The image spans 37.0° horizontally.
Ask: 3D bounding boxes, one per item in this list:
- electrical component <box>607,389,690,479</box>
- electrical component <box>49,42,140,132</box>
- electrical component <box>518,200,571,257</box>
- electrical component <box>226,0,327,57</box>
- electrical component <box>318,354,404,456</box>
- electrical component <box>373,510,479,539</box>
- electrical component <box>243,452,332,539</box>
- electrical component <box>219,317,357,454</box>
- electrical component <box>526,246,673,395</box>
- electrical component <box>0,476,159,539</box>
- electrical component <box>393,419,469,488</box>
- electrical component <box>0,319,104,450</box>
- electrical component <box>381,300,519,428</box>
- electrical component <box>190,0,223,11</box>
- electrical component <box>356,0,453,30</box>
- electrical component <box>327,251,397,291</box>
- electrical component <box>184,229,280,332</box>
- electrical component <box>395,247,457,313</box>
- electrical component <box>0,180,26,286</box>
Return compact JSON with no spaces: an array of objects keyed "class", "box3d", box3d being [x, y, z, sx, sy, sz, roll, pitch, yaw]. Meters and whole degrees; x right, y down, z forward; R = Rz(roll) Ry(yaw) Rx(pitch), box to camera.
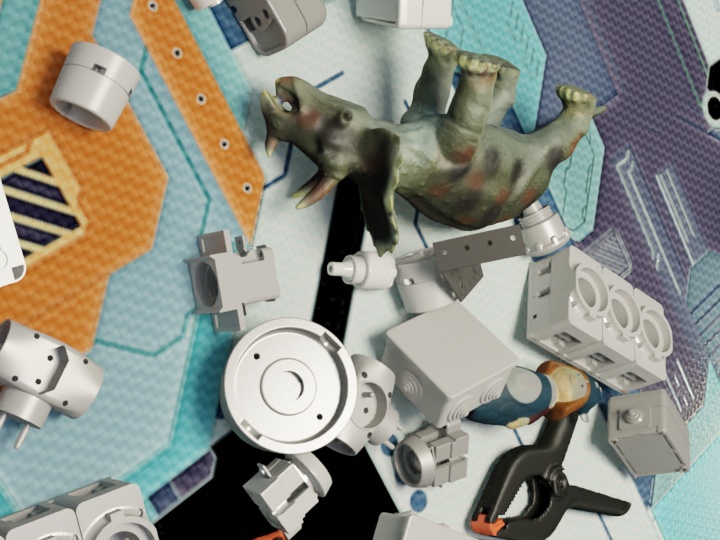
[{"class":"electrical component","box3d":[0.295,0.162,1.106,0.096,0.062,0.061,51,38,-38]},{"class":"electrical component","box3d":[-0.199,-0.135,0.803,0.055,0.055,0.047,30,73,-30]},{"class":"electrical component","box3d":[0.178,-0.047,1.070,0.048,0.048,0.062,-30,96,-33]},{"class":"electrical component","box3d":[-0.074,-0.236,0.900,0.059,0.054,0.095,-40,109,-31]},{"class":"electrical component","box3d":[0.007,0.126,0.932,0.079,0.044,0.077,41,64,-26]},{"class":"electrical component","box3d":[0.050,0.267,0.948,0.100,0.048,0.099,28,71,-31]},{"class":"electrical component","box3d":[-0.057,0.178,0.883,0.055,0.048,0.066,-40,109,-23]},{"class":"electrical component","box3d":[-0.062,0.097,0.870,0.108,0.060,0.108,4,75,-17]},{"class":"electrical component","box3d":[0.242,0.051,1.081,0.150,0.062,0.089,30,52,-30]},{"class":"electrical component","box3d":[-0.220,0.214,0.752,0.150,0.062,0.089,-17,96,-35]},{"class":"electrical component","box3d":[0.064,0.167,0.967,0.055,0.048,0.066,-13,115,-34]},{"class":"electrical component","box3d":[-0.235,0.087,0.764,0.077,0.043,0.079,34,67,-29]},{"class":"electrical component","box3d":[0.077,0.083,0.958,0.100,0.100,0.048,-23,144,-34]},{"class":"electrical component","box3d":[-0.133,-0.243,0.867,0.044,0.044,0.065,-46,116,-29]},{"class":"electrical component","box3d":[0.035,-0.250,0.958,0.061,0.096,0.061,-7,110,-24]},{"class":"electrical component","box3d":[0.000,0.000,0.945,0.061,0.035,0.035,3,85,-33]},{"class":"electrical component","box3d":[-0.101,0.008,0.867,0.064,0.042,0.081,-11,93,-37]},{"class":"electrical component","box3d":[0.060,0.009,0.975,0.055,0.055,0.047,-24,103,-34]},{"class":"electrical component","box3d":[-0.285,-0.035,0.731,0.078,0.057,0.113,-19,97,-36]}]
